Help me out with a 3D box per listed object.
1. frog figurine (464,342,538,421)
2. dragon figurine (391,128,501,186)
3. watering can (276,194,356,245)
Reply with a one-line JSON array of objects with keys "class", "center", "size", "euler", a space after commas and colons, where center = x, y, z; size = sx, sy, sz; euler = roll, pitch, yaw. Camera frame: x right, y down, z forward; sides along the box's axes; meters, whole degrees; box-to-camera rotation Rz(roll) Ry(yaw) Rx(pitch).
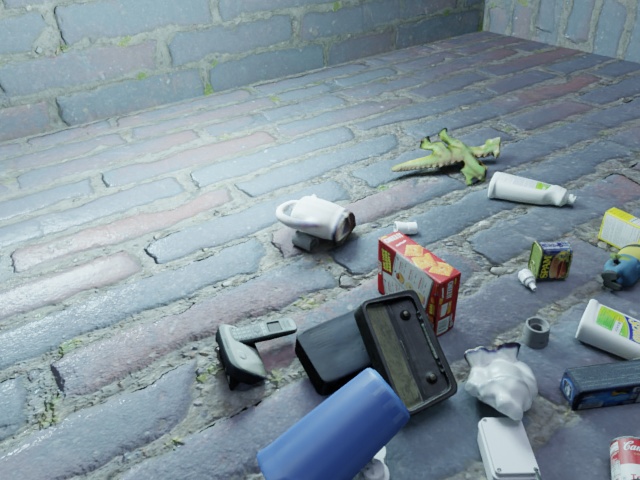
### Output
[{"class": "frog figurine", "center": [0.346, 0.282, 0.966], "size": [0.137, 0.120, 0.163], "euler": [10, 31, -10]}, {"class": "dragon figurine", "center": [0.475, -0.274, 1.814], "size": [0.414, 0.119, 0.246], "euler": [-31, 49, -21]}, {"class": "watering can", "center": [0.005, -0.078, 1.545], "size": [0.225, 0.102, 0.352], "euler": [19, 20, 14]}]
